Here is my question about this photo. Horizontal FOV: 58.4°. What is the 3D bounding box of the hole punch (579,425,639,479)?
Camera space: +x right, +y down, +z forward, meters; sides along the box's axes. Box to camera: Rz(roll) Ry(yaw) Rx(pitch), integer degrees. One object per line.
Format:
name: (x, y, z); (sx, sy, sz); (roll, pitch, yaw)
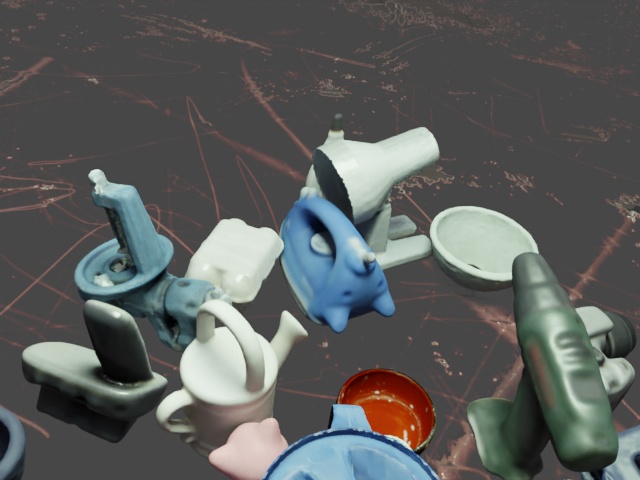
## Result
hole punch: (0.355, 0.262, 0.618); (0.101, 0.091, 0.108); (-5, 42, -16)

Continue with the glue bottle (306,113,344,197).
glue bottle: (0.021, -0.130, 0.948); (0.078, 0.173, 0.037); (-1, 41, -12)

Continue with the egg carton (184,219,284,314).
egg carton: (-0.120, 0.033, 0.811); (0.107, 0.069, 0.150); (16, 41, 8)

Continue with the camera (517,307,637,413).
camera: (0.360, 0.143, 0.751); (0.137, 0.101, 0.143); (-11, 44, -22)

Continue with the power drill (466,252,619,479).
power drill: (0.230, 0.158, 0.625); (0.076, 0.208, 0.229); (1, 41, -9)

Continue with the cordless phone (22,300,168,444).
cordless phone: (-0.242, 0.115, 0.603); (0.147, 0.185, 0.094); (15, 41, 7)

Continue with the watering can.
watering can: (-0.090, 0.134, 0.602); (0.100, 0.194, 0.173); (22, 42, 15)

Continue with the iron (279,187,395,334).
iron: (0.007, 0.003, 0.815); (0.119, 0.141, 0.257); (-14, 46, -25)

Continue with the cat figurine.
cat figurine: (-0.042, 0.223, 0.566); (0.127, 0.118, 0.067); (11, 40, 3)

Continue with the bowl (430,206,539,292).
bowl: (0.244, 0.025, 0.885); (0.167, 0.075, 0.167); (6, 40, -4)

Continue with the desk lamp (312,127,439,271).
desk lamp: (0.086, -0.062, 0.850); (0.204, 0.213, 0.117); (-14, 45, -25)

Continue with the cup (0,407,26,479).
cup: (-0.322, 0.226, 0.527); (0.091, 0.095, 0.118); (17, 41, 10)

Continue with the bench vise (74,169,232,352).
bench vise: (-0.202, 0.020, 0.694); (0.207, 0.220, 0.121); (8, 40, -1)
